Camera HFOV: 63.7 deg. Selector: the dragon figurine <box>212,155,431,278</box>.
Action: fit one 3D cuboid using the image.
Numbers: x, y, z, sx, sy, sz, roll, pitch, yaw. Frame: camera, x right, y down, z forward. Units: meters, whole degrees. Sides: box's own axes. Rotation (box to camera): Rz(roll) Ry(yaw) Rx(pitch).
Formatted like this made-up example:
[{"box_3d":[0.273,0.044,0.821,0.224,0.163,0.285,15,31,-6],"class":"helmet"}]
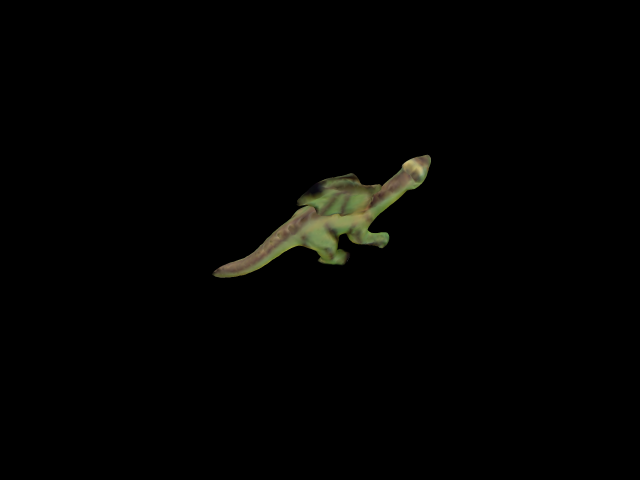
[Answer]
[{"box_3d":[0.003,-0.043,0.850,0.412,0.124,0.238,-22,-23,-10],"class":"dragon figurine"}]
